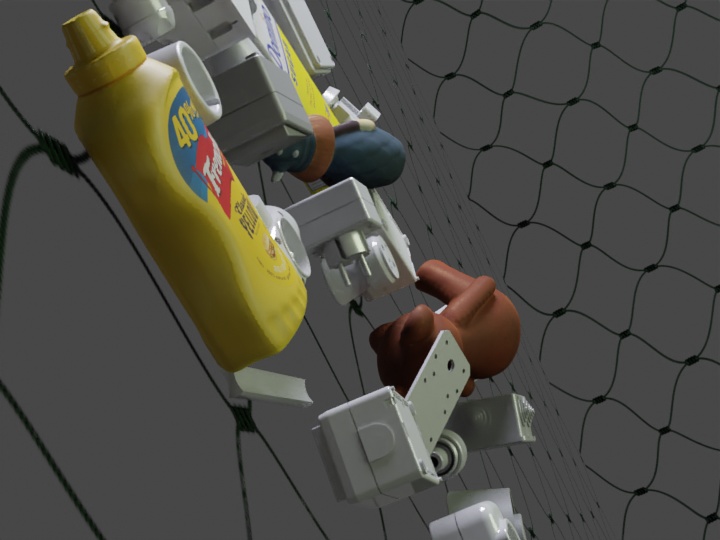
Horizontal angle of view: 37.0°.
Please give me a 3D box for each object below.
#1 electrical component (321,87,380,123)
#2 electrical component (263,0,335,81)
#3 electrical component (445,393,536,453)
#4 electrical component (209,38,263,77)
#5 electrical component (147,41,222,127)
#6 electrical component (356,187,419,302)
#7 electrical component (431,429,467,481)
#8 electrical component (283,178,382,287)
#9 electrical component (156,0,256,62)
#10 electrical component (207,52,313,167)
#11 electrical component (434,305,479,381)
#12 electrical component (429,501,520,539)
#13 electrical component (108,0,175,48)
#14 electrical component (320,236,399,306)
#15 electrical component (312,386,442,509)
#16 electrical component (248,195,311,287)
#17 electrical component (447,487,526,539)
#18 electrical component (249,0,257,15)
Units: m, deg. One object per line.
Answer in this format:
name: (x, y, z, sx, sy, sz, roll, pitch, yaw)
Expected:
electrical component: (-0.027, -0.147, 1.089, 0.057, 0.078, 0.058, 42, 17, -8)
electrical component: (-0.078, -0.236, 1.070, 0.108, 0.056, 0.108, 64, 11, -7)
electrical component: (0.121, 0.152, 1.062, 0.100, 0.100, 0.048, 30, 50, -72)
electrical component: (-0.104, -0.176, 0.843, 0.055, 0.045, 0.045, 63, 11, -12)
electrical component: (-0.113, -0.101, 0.626, 0.055, 0.047, 0.055, 61, 11, -22)
electrical component: (0.004, -0.026, 0.986, 0.096, 0.061, 0.061, 56, 14, -40)
electrical component: (0.068, 0.161, 0.928, 0.043, 0.043, 0.062, 67, 12, 7)
electrical component: (-0.015, -0.025, 0.879, 0.076, 0.066, 0.047, 67, 11, 10)
electrical component: (-0.148, -0.242, 0.736, 0.186, 0.060, 0.105, 54, 16, -46)
electrical component: (-0.076, -0.110, 0.786, 0.061, 0.062, 0.096, 66, 11, 5)
electrical component: (0.110, 0.081, 1.166, 0.099, 0.100, 0.048, 53, 4, -49)
electrical component: (0.104, 0.241, 0.880, 0.095, 0.059, 0.054, 68, 11, 14)
electrical component: (-0.143, -0.172, 0.675, 0.061, 0.035, 0.035, 60, 12, -14)
electrical component: (0.000, 0.000, 0.925, 0.045, 0.055, 0.045, 61, 11, -21)
electrical component: (0.012, 0.122, 0.718, 0.096, 0.061, 0.061, 51, 17, -71)
electrical component: (-0.068, -0.020, 0.670, 0.079, 0.044, 0.077, 60, 12, -24)
electrical component: (0.122, 0.250, 0.999, 0.099, 0.064, 0.099, -11, 90, -83)
electrical component: (-0.125, -0.245, 0.878, 0.089, 0.050, 0.055, 59, 13, -33)
